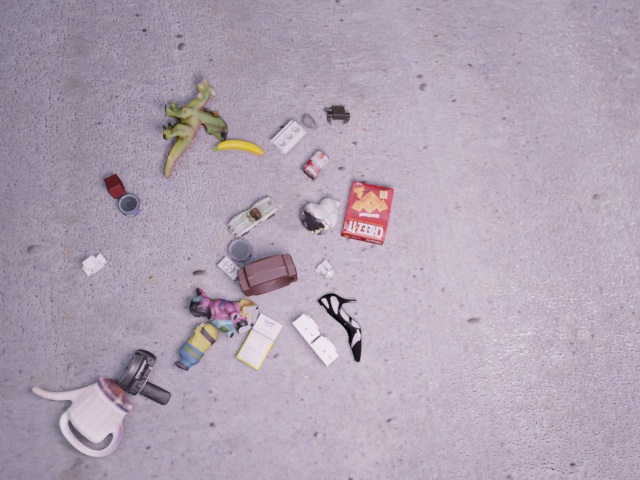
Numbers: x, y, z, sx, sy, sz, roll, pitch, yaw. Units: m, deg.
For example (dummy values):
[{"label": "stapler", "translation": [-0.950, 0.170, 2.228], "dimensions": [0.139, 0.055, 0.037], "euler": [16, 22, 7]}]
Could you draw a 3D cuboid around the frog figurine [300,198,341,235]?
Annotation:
[{"label": "frog figurine", "translation": [0.006, -0.098, 1.950], "dimensions": [0.138, 0.120, 0.163], "euler": [23, 40, 12]}]

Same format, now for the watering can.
[{"label": "watering can", "translation": [-0.780, 0.551, 1.721], "dimensions": [0.349, 0.102, 0.226], "euler": [42, 76, 8]}]

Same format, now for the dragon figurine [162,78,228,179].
[{"label": "dragon figurine", "translation": [-0.484, -0.435, 2.021], "dimensions": [0.243, 0.121, 0.413], "euler": [1, 83, -10]}]
